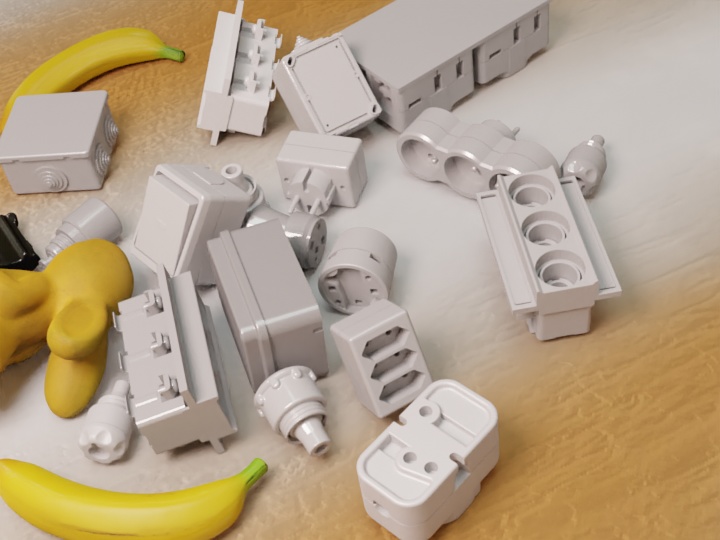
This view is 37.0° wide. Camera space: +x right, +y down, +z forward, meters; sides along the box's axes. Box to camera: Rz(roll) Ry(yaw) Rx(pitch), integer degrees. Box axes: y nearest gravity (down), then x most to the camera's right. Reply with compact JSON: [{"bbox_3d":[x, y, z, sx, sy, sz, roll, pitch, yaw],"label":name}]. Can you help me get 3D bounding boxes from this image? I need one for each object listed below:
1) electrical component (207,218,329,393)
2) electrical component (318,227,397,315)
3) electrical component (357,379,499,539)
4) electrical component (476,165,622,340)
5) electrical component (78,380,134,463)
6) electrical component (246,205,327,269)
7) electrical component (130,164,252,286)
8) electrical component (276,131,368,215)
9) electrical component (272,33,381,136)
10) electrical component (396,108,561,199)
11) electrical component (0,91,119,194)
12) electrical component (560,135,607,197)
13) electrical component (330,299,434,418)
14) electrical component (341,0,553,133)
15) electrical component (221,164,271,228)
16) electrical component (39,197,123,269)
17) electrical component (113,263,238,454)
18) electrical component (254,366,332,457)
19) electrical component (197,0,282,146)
[{"bbox_3d":[-0.070,0.026,0.800,0.057,0.078,0.113,-17,47,-11],"label":"electrical component"},{"bbox_3d":[0.000,0.000,0.830,0.055,0.055,0.047,6,45,14],"label":"electrical component"},{"bbox_3d":[0.046,0.127,0.701,0.054,0.059,0.095,31,58,31],"label":"electrical component"},{"bbox_3d":[0.139,-0.012,0.811,0.079,0.063,0.121,-10,48,-1],"label":"electrical component"},{"bbox_3d":[-0.178,0.106,0.772,0.035,0.035,0.061,1,45,9],"label":"electrical component"},{"bbox_3d":[-0.060,-0.027,0.870,0.055,0.045,0.045,11,50,18],"label":"electrical component"},{"bbox_3d":[-0.140,-0.030,0.854,0.062,0.096,0.061,34,23,32],"label":"electrical component"},{"bbox_3d":[-0.038,-0.073,0.907,0.066,0.047,0.076,9,50,17],"label":"electrical component"},{"bbox_3d":[-0.035,-0.162,0.958,0.062,0.061,0.096,-28,92,-17],"label":"electrical component"},{"bbox_3d":[0.107,-0.102,0.908,0.138,0.052,0.073,25,55,27],"label":"electrical component"},{"bbox_3d":[-0.275,-0.116,0.983,0.100,0.048,0.099,-3,47,6],"label":"electrical component"},{"bbox_3d":[0.190,-0.091,0.898,0.035,0.035,0.061,16,49,22],"label":"electrical component"},{"bbox_3d":[0.009,0.058,0.773,0.047,0.065,0.077,-27,20,-16],"label":"electrical component"},{"bbox_3d":[0.076,-0.210,1.008,0.186,0.060,0.105,-33,51,-21],"label":"electrical component"},{"bbox_3d":[-0.101,-0.060,0.895,0.048,0.062,0.048,-4,47,5],"label":"electrical component"},{"bbox_3d":[-0.235,-0.027,0.900,0.040,0.040,0.078,27,57,29],"label":"electrical component"},{"bbox_3d":[-0.135,0.067,0.773,0.063,0.078,0.121,-20,47,-1],"label":"electrical component"},{"bbox_3d":[-0.042,0.101,0.750,0.048,0.048,0.062,-26,56,-15],"label":"electrical component"},{"bbox_3d":[-0.112,-0.183,1.008,0.063,0.078,0.121,11,46,-10],"label":"electrical component"}]
